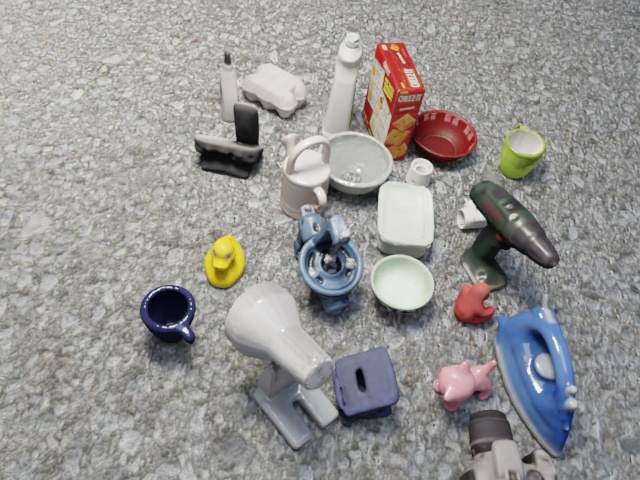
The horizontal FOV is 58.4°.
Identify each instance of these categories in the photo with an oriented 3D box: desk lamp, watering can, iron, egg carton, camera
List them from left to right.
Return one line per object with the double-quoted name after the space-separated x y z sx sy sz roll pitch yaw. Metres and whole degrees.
-0.108 -0.365 1.394 0.150 0.069 0.107 29 56 13 "egg carton"
-0.052 0.193 0.908 0.118 0.213 0.203 -32 64 -27 "desk lamp"
-0.033 -0.142 1.165 0.172 0.194 0.101 38 58 19 "watering can"
0.299 0.345 0.919 0.143 0.101 0.137 4 54 -5 "camera"
0.398 0.228 0.993 0.119 0.141 0.258 -1 55 -9 "iron"

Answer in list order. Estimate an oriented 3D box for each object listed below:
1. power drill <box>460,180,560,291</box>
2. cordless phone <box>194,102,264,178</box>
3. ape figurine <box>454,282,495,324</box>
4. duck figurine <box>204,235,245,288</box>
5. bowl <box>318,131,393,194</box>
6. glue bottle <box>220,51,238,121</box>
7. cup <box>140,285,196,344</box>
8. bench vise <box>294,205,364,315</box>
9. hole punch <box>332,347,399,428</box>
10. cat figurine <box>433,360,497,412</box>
0.351 0.007 1.104 0.076 0.208 0.229 -15 58 -18 "power drill"
-0.193 -0.230 1.212 0.147 0.185 0.094 8 54 -2 "cordless phone"
0.297 0.114 1.092 0.076 0.092 0.077 -15 58 -18 "ape figurine"
-0.181 0.027 1.089 0.077 0.086 0.104 10 54 -1 "duck figurine"
0.073 -0.157 1.266 0.167 0.075 0.167 4 54 -5 "bowl"
-0.210 -0.358 1.310 0.037 0.173 0.078 -11 56 -15 "glue bottle"
-0.250 0.146 0.987 0.092 0.095 0.117 -34 65 -28 "cup"
0.000 0.009 1.045 0.122 0.220 0.207 -29 63 -26 "bench vise"
0.074 0.245 0.965 0.101 0.091 0.108 -5 55 -11 "hole punch"
0.247 0.240 0.977 0.128 0.118 0.067 -18 58 -20 "cat figurine"
